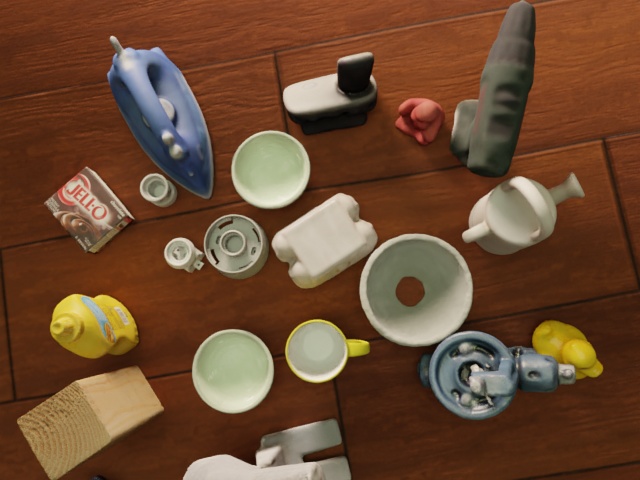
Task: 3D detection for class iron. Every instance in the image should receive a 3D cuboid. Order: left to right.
[{"bbox_3d":[-0.244,-0.188,0.883,0.118,0.141,0.258,-30,83,-2],"label":"iron"}]

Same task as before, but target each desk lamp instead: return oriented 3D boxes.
[{"bbox_3d":[-0.065,0.327,0.778,0.203,0.213,0.118,-16,82,0],"label":"desk lamp"}]

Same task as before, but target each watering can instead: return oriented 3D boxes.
[{"bbox_3d":[0.289,-0.043,0.822,0.101,0.194,0.173,43,86,7],"label":"watering can"}]

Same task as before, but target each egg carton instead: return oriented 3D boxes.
[{"bbox_3d":[0.008,0.003,0.888,0.150,0.069,0.107,-34,83,-2],"label":"egg carton"}]

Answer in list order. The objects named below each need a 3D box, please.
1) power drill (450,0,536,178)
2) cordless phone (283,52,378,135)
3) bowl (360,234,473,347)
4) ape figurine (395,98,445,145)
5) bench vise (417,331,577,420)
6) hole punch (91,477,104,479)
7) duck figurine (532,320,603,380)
[{"bbox_3d":[0.250,-0.195,0.835,0.075,0.208,0.230,10,83,3],"label":"power drill"},{"bbox_3d":[0.015,-0.234,0.859,0.147,0.185,0.094,-15,82,0],"label":"cordless phone"},{"bbox_3d":[0.143,0.076,0.872,0.167,0.075,0.167,0,83,2],"label":"bowl"},{"bbox_3d":[0.162,-0.192,0.896,0.076,0.092,0.078,-16,83,0],"label":"ape figurine"},{"bbox_3d":[0.247,0.175,0.783,0.207,0.220,0.121,-18,82,0],"label":"bench vise"},{"bbox_3d":[-0.332,0.418,0.837,0.101,0.091,0.109,32,85,6],"label":"hole punch"},{"bbox_3d":[0.371,0.164,0.848,0.104,0.086,0.077,43,86,6],"label":"duck figurine"}]
